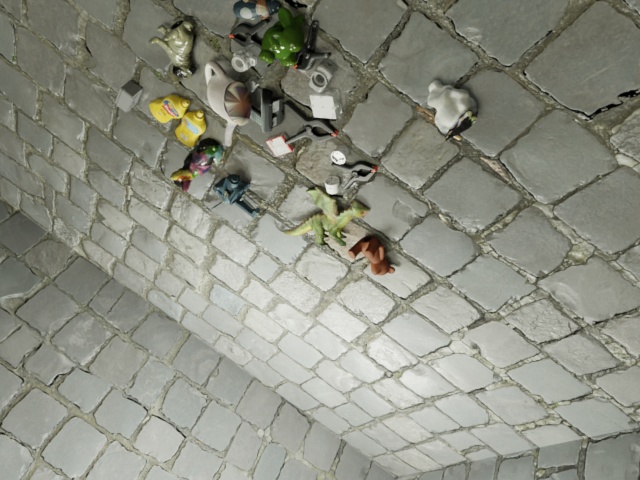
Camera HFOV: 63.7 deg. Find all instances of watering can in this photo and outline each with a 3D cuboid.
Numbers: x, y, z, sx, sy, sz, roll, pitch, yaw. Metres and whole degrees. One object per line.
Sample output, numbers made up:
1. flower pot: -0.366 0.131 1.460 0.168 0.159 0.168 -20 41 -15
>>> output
1. watering can: -0.322 -0.466 1.838 0.227 0.105 0.340 34 146 44

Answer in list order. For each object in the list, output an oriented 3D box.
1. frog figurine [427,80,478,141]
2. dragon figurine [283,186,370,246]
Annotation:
1. frog figurine: 0.377 -0.388 1.499 0.162 0.123 0.134 62 157 22
2. dragon figurine: 0.006 -0.103 2.047 0.410 0.124 0.239 5 116 27
